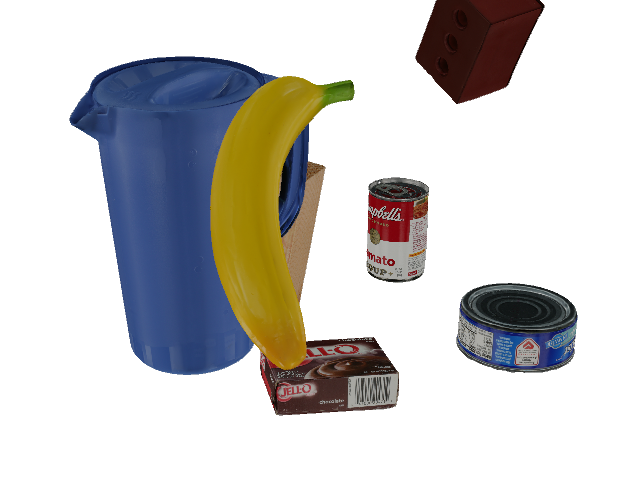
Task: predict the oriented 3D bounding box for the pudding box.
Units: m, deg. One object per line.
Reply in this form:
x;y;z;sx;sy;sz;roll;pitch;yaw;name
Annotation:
0.006;0.121;0.968;0.113;0.039;0.090;0;17;-12;pudding box

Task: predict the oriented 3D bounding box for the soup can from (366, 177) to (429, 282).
0.086;-0.012;1.206;0.068;0.102;0.068;1;24;0;soup can

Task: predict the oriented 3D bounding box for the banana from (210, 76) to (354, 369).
-0.027;-0.024;0.588;0.069;0.197;0.037;9;-32;3;banana

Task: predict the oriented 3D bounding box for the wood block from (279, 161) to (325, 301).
-0.066;0.000;1.365;0.090;0.206;0.090;16;22;13;wood block

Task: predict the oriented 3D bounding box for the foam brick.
0.109;-0.144;0.741;0.051;0.053;0.078;-24;-29;-28;foam brick

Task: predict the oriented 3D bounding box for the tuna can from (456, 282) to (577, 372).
0.143;0.062;0.778;0.086;0.034;0.086;1;21;-1;tuna can

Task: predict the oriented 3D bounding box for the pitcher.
-0.098;-0.020;0.862;0.149;0.243;0.144;8;28;17;pitcher
